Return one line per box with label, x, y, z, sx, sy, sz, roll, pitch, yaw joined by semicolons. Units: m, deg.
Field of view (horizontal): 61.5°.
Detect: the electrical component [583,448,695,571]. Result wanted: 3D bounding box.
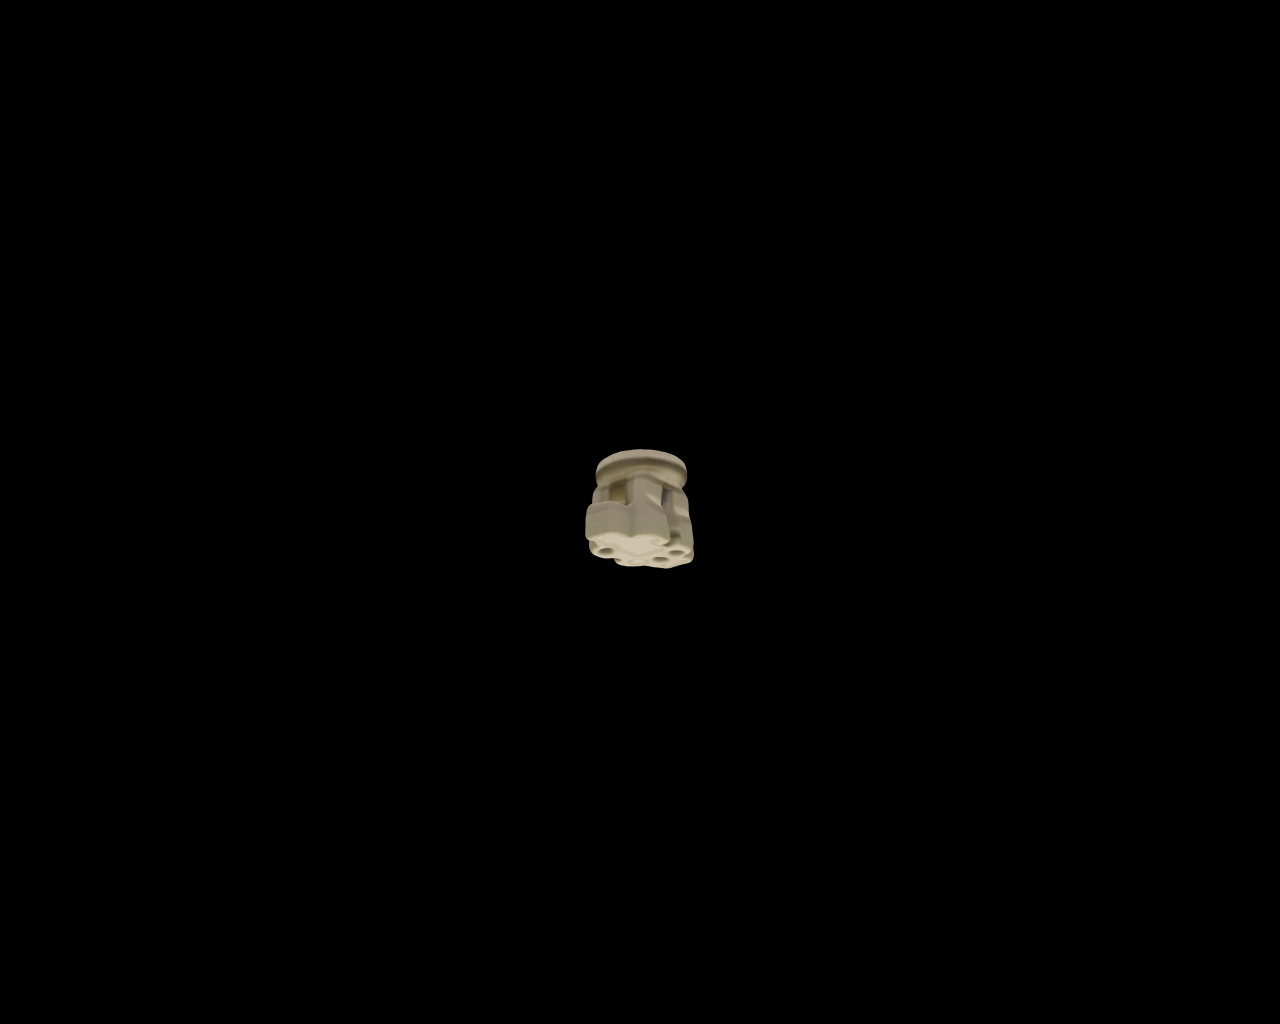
electrical component;0.001;-0.003;0.650;0.058;0.057;0.078;-17;-27;37
